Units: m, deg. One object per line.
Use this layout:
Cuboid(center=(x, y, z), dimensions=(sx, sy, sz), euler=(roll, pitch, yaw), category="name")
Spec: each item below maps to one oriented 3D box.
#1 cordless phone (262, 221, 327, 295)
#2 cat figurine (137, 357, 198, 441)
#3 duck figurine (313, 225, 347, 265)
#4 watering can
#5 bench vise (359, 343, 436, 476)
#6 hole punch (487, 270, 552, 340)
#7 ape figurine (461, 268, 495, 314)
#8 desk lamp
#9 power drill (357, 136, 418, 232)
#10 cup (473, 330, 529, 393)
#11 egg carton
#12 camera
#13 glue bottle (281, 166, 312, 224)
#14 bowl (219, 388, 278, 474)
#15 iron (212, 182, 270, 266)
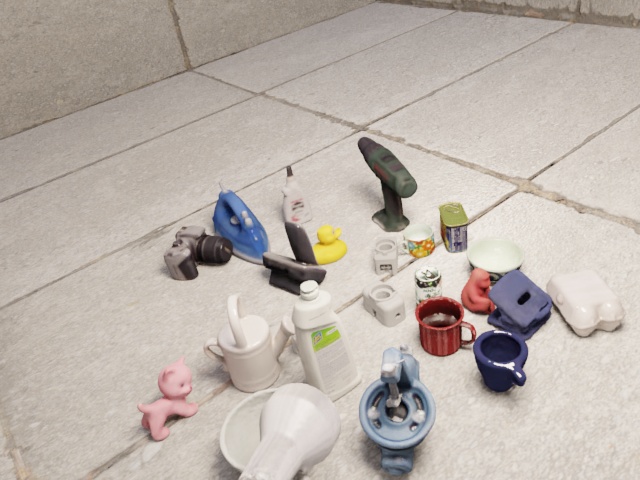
Cuboid(center=(-0.069, 0.023, 1.310), dimensions=(0.147, 0.185, 0.094), euler=(13, 41, 31), category="cordless phone")
Cuboid(center=(-0.280, 0.282, 1.054), dimensions=(0.067, 0.118, 0.128), euler=(20, 45, 38), category="cat figurine")
Cuboid(center=(0.013, 0.005, 1.402), dimensions=(0.105, 0.086, 0.077), euler=(-21, 35, -14), category="duck figurine")
Cuboid(center=(-0.134, 0.184, 1.086), dimensions=(0.173, 0.194, 0.100), euler=(-22, 36, -16), category="watering can")
Cuboid(center=(0.115, 0.234, 0.922), dimensions=(0.121, 0.220, 0.207), euler=(-11, 34, 1), category="bench vise")
Cuboid(center=(0.393, 0.123, 1.120), dimensions=(0.109, 0.091, 0.100), euler=(-34, 40, -30), category="hole punch")
Cuboid(center=(0.327, 0.099, 1.173), dimensions=(0.075, 0.092, 0.078), euler=(12, 41, 30), category="ape figurine")
Cuboid(center=(-0.045, 0.343, 0.813), dimensions=(0.117, 0.214, 0.203), euler=(4, 37, 21), category="desk lamp")
Cuboid(center=(0.168, -0.135, 1.453), dimensions=(0.076, 0.209, 0.228), euler=(-23, 36, -17), category="power drill")
Cuboid(center=(0.318, 0.226, 0.989), dimensions=(0.092, 0.095, 0.117), euler=(-17, 35, -9), category="cup")
Cuboid(center=(0.512, 0.117, 1.115), dimensions=(0.107, 0.069, 0.150), euler=(-12, 34, -2), category="egg carton")
Cuboid(center=(-0.302, 0.024, 1.449), dimensions=(0.136, 0.101, 0.143), euler=(4, 37, 21), category="camera")
Cuboid(center=(-0.070, -0.120, 1.528), dimensions=(0.078, 0.173, 0.037), euler=(-23, 36, -17), category="glue bottle")
Cuboid(center=(-0.079, 0.336, 0.958), dimensions=(0.167, 0.075, 0.167), euler=(-7, 34, 5), category="bowl")
Cuboid(center=(-0.204, -0.049, 1.491), dimensions=(0.119, 0.142, 0.257), euler=(-24, 36, -19), category="iron")
